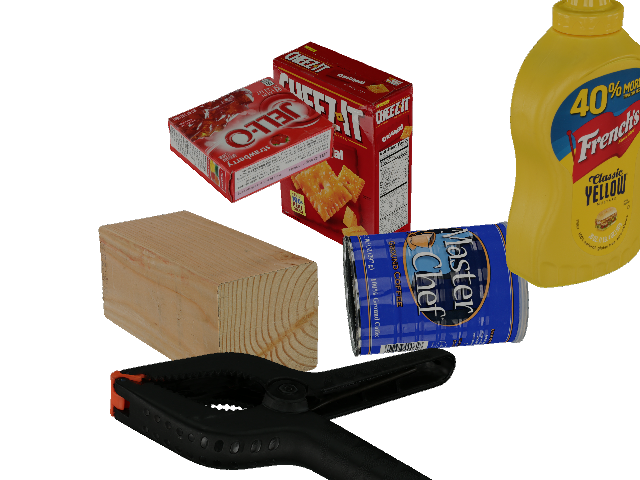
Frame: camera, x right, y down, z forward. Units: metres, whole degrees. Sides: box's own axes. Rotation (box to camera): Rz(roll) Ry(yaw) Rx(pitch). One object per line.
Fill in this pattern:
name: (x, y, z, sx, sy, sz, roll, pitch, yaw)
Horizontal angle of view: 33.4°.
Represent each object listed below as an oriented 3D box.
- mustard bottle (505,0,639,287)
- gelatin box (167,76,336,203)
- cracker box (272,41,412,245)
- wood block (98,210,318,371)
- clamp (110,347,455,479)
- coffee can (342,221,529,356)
mustard bottle: (0.161, -0.071, 0.658, 0.096, 0.192, 0.058, -17, 29, -24)
gelatin box: (-0.045, -0.070, 0.715, 0.089, 0.030, 0.073, -27, 50, -29)
cracker box: (0.024, -0.101, 1.240, 0.072, 0.214, 0.164, -31, 44, -33)
wood block: (-0.097, 0.044, 0.883, 0.090, 0.090, 0.206, -11, 19, -34)
clamp: (-0.014, 0.096, 0.615, 0.210, 0.036, 0.164, 9, 24, 7)
coffee can: (0.094, 0.041, 0.898, 0.140, 0.103, 0.103, -5, 0, -2)
